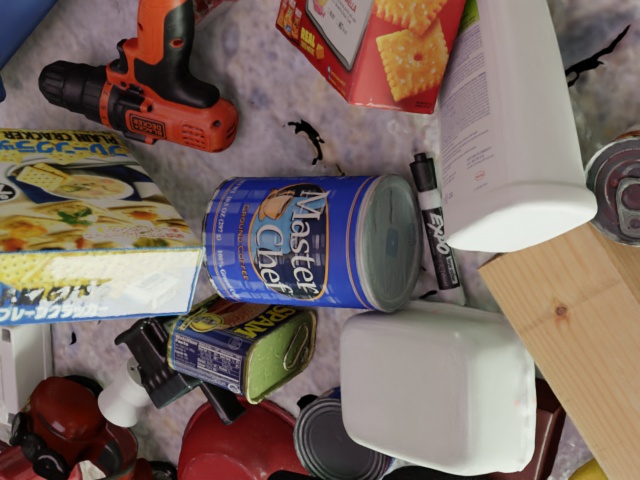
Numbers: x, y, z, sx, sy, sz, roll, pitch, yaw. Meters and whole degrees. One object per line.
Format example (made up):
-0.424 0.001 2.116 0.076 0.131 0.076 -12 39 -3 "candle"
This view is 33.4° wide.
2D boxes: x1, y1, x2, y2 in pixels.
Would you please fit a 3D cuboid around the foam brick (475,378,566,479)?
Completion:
0.151 0.146 0.807 0.053 0.051 0.078 19 113 25 "foam brick"

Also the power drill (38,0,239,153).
-0.154 -0.163 0.847 0.184 0.057 0.188 16 138 15 "power drill"

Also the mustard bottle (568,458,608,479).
0.180 0.250 0.818 0.096 0.058 0.192 47 121 5 "mustard bottle"

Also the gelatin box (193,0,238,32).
-0.094 -0.217 0.849 0.089 0.030 0.073 -31 88 32 "gelatin box"

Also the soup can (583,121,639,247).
0.213 -0.041 0.685 0.069 0.102 0.068 9 109 27 "soup can"

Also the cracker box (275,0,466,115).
0.046 -0.212 0.701 0.164 0.072 0.214 -124 44 -56 "cracker box"

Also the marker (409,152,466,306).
0.089 -0.007 0.814 0.020 0.020 0.121 -9 101 31 "marker"

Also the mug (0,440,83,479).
-0.310 0.243 1.080 0.117 0.081 0.093 36 119 16 "mug"

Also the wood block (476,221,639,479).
0.210 0.076 0.730 0.091 0.090 0.206 -33 87 33 "wood block"

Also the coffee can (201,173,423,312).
-0.005 0.001 0.822 0.141 0.102 0.103 1 105 29 "coffee can"

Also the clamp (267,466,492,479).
0.058 0.220 0.849 0.164 0.036 0.210 42 136 -7 "clamp"

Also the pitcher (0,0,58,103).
-0.289 -0.232 0.894 0.243 0.149 0.145 -37 72 29 "pitcher"

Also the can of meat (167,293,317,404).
-0.064 0.084 0.882 0.084 0.101 0.057 16 114 27 "can of meat"

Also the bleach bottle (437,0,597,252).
0.115 -0.124 0.689 0.103 0.068 0.251 148 123 -60 "bleach bottle"

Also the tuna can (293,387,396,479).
0.023 0.167 0.896 0.086 0.033 0.086 9 109 27 "tuna can"

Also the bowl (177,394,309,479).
-0.072 0.222 0.955 0.162 0.055 0.162 9 109 27 "bowl"
